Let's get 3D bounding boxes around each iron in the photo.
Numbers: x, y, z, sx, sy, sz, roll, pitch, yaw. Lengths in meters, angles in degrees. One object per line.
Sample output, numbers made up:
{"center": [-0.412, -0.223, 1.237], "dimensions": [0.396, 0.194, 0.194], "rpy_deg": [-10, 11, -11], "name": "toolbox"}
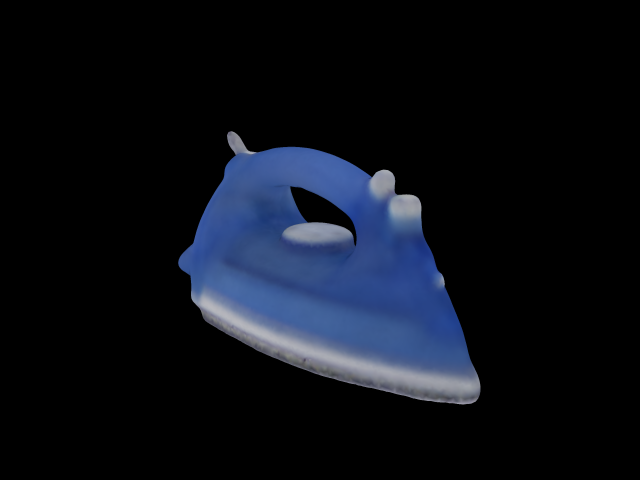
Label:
{"center": [0.004, 0.001, 0.400], "dimensions": [0.119, 0.141, 0.257], "rpy_deg": [-14, 20, -41], "name": "iron"}
